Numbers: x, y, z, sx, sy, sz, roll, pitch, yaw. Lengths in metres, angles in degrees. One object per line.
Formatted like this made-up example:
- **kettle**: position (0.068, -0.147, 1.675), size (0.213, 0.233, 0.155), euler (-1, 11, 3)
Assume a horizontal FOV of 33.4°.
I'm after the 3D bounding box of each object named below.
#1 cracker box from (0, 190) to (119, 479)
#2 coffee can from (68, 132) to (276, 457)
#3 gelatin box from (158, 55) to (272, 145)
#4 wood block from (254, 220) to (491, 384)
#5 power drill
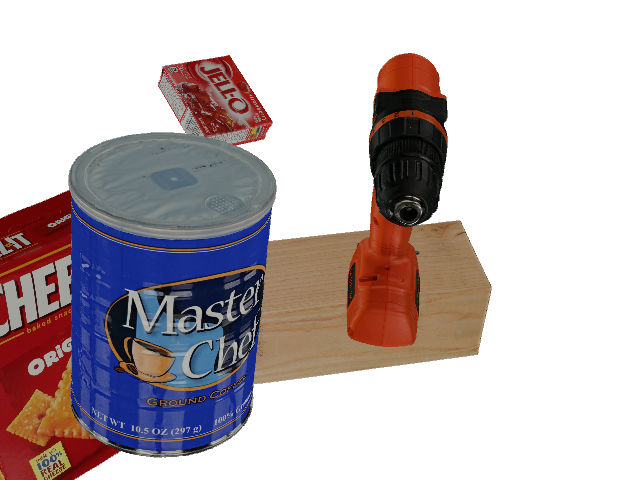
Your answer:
- **cracker box**: position (-0.202, 0.081, 0.829), size (0.163, 0.214, 0.072), euler (-28, 39, -36)
- **coffee can**: position (-0.081, 0.027, 0.565), size (0.102, 0.140, 0.103), euler (6, 30, -3)
- **gelatin box**: position (-0.098, -0.128, 0.985), size (0.073, 0.089, 0.030), euler (-16, -27, -33)
- **wood block**: position (0.031, 0.053, 0.933), size (0.206, 0.090, 0.091), euler (-6, 42, -10)
- **power drill**: position (0.055, -0.016, 0.760), size (0.057, 0.188, 0.184), euler (8, 37, 1)
